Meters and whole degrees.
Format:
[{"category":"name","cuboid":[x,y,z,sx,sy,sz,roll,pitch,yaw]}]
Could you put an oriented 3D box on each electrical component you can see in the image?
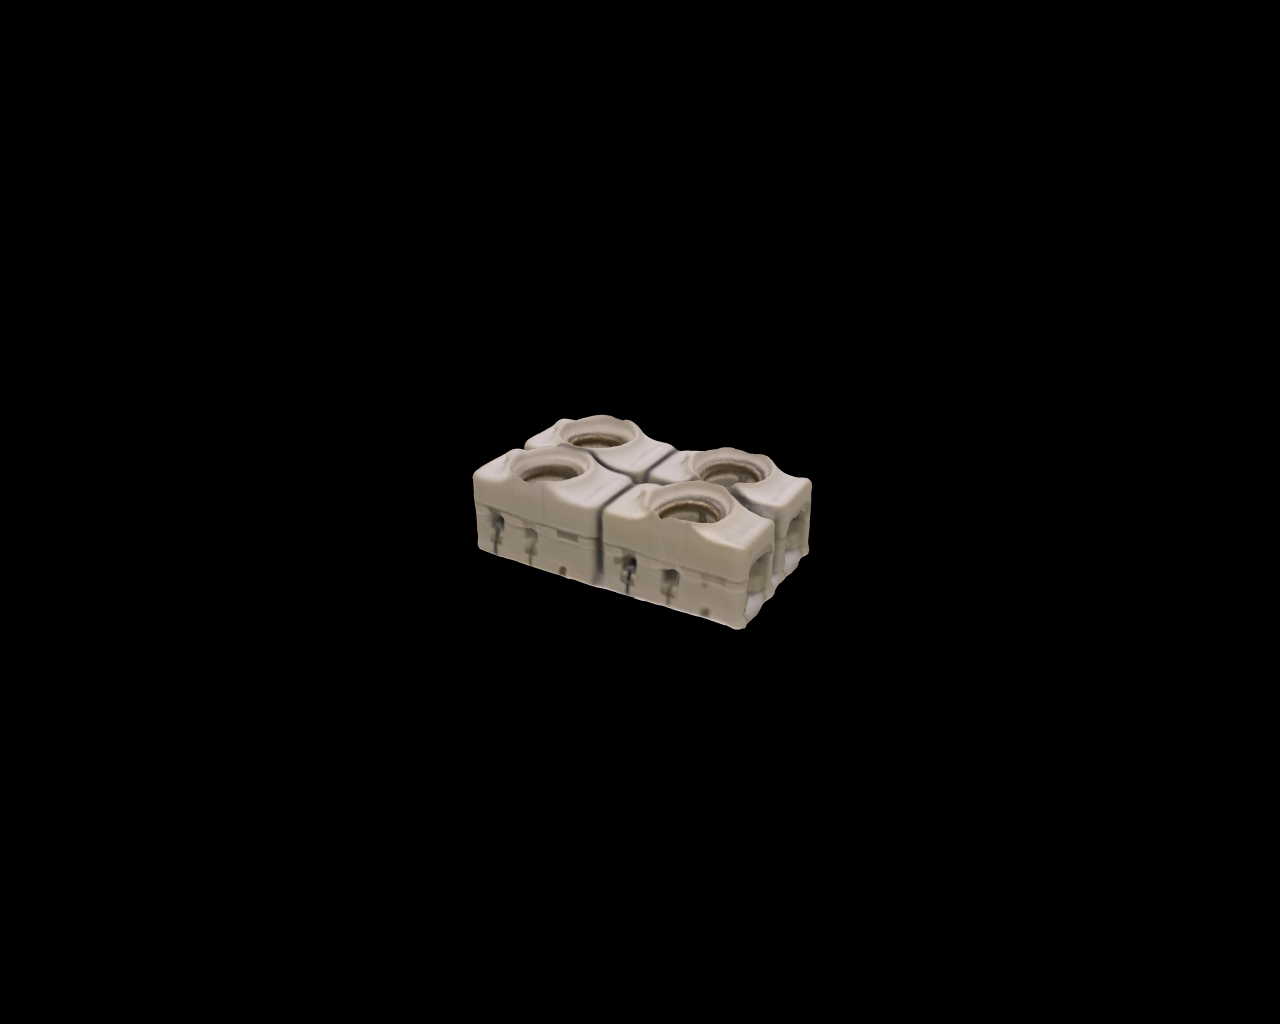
[{"category":"electrical component","cuboid":[0.001,-0.003,0.650,0.186,0.060,0.106,16,32,27]}]
